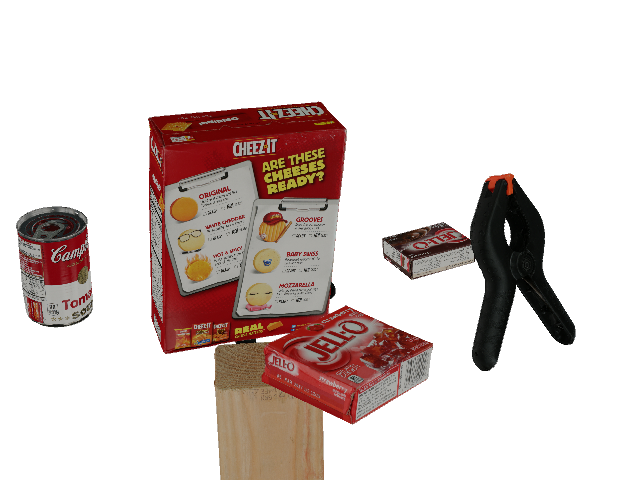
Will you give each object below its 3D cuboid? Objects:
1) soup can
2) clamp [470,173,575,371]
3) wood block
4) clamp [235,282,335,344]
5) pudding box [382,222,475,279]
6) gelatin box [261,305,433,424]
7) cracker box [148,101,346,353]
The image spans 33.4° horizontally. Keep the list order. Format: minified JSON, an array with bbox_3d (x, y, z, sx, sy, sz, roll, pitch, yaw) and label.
[{"bbox_3d":[-0.263,0.027,1.061,0.068,0.102,0.068,2,29,-1],"label":"soup can"},{"bbox_3d":[0.164,0.030,0.944,0.120,0.171,0.039,-23,7,-40],"label":"clamp"},{"bbox_3d":[-0.044,0.201,0.935,0.090,0.206,0.091,-2,19,-5],"label":"wood block"},{"bbox_3d":[-0.109,0.061,1.212,0.210,0.036,0.164,15,28,23],"label":"clamp"},{"bbox_3d":[0.162,0.015,1.600,0.113,0.039,0.090,-17,26,-20],"label":"pudding box"},{"bbox_3d":[0.018,0.077,0.684,0.073,0.030,0.089,22,26,33],"label":"gelatin box"},{"bbox_3d":[-0.071,-0.012,0.968,0.164,0.214,0.072,-8,33,-20],"label":"cracker box"}]
